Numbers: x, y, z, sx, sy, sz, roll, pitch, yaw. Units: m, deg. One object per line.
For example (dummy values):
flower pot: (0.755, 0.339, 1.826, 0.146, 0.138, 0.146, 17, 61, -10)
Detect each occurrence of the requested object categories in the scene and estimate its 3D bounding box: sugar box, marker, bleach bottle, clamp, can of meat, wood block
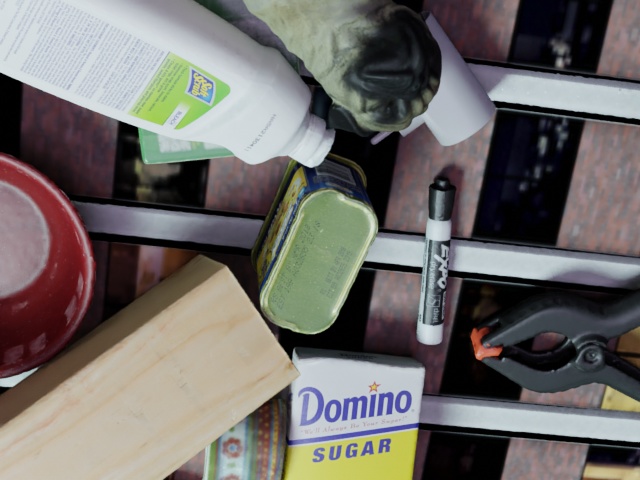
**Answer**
sugar box: (0.018, 0.169, 0.759, 0.093, 0.048, 0.176, 5, 95, -7)
marker: (0.081, 0.015, 0.745, 0.020, 0.020, 0.121, 1, 110, -5)
bleach bottle: (-0.107, -0.107, 0.637, 0.250, 0.068, 0.103, 27, 137, -20)
clamp: (0.198, 0.065, 0.762, 0.171, 0.039, 0.120, 7, 109, -7)
can of meat: (-0.004, 0.001, 0.697, 0.057, 0.084, 0.102, 20, 107, -12)
wood block: (-0.128, 0.107, 0.687, 0.206, 0.091, 0.090, -36, 103, -12)

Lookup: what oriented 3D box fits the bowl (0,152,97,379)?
bowl: (-0.225, 0.009, 0.697, 0.162, 0.055, 0.162, -2, 111, -4)
